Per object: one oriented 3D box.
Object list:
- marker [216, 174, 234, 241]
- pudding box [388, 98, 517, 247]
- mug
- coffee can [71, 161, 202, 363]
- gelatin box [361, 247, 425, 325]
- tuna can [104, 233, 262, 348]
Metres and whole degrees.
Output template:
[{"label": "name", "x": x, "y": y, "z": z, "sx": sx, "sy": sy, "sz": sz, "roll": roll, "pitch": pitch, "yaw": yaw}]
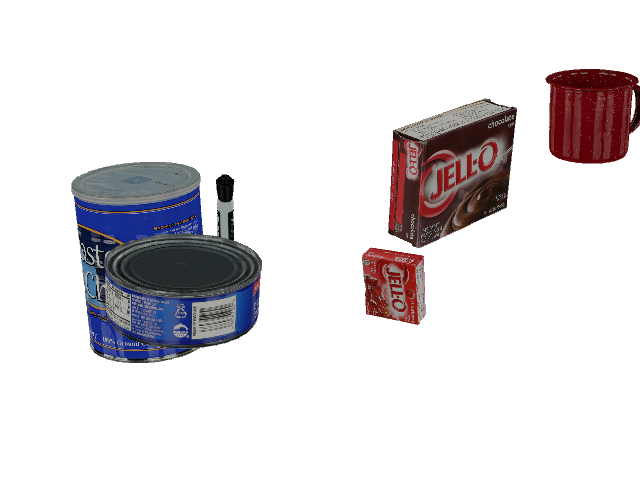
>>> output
[{"label": "marker", "x": -0.101, "y": -0.020, "z": 1.138, "sx": 0.020, "sy": 0.121, "sz": 0.020, "roll": 2, "pitch": 41, "yaw": -2}, {"label": "pudding box", "x": 0.104, "y": -0.055, "z": 0.844, "sx": 0.113, "sy": 0.090, "sz": 0.039, "roll": -25, "pitch": 38, "yaw": -38}, {"label": "mug", "x": 0.292, "y": -0.132, "z": 1.119, "sx": 0.117, "sy": 0.081, "sz": 0.093, "roll": -13, "pitch": 23, "yaw": -25}, {"label": "coffee can", "x": -0.145, "y": 0.016, "z": 0.877, "sx": 0.103, "sy": 0.140, "sz": 0.103, "roll": -2, "pitch": 19, "yaw": 1}, {"label": "gelatin box", "x": 0.092, "y": 0.057, "z": 1.339, "sx": 0.073, "sy": 0.089, "sz": 0.030, "roll": 10, "pitch": 32, "yaw": 26}, {"label": "tuna can", "x": -0.075, "y": 0.027, "z": 0.587, "sx": 0.086, "sy": 0.034, "sz": 0.086, "roll": 3, "pitch": 21, "yaw": -1}]
